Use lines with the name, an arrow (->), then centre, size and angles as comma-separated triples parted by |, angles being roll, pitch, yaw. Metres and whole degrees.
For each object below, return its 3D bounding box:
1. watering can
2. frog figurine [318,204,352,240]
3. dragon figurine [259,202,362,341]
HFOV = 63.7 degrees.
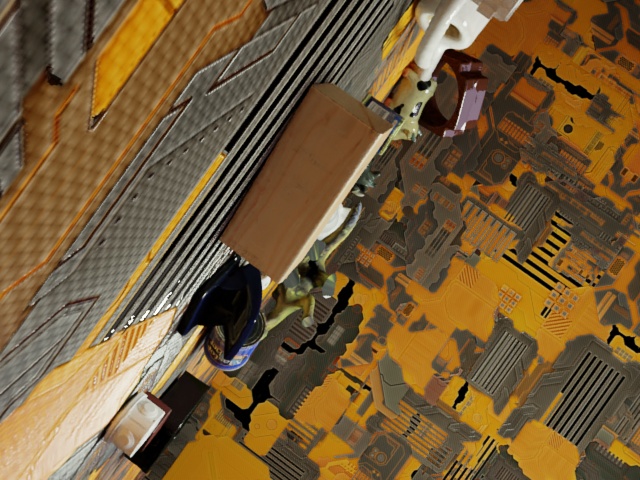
watering can -> 0.217, -0.364, 0.809 | 0.223, 0.104, 0.349 | -55, 178, 10
frog figurine -> 0.004, -0.069, 1.369 | 0.136, 0.125, 0.157 | -47, 143, 10
dragon figurine -> -0.051, 0.085, 1.234 | 0.417, 0.121, 0.240 | -53, -164, -25
